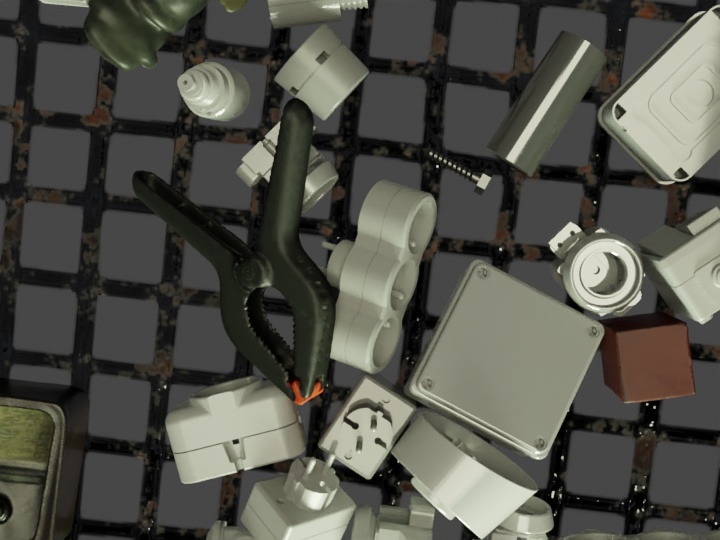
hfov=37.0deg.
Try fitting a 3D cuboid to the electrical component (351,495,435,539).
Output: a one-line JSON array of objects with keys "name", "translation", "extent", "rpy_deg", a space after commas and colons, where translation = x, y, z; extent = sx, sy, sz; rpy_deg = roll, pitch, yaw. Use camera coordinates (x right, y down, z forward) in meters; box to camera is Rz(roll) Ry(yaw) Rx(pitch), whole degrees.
[{"name": "electrical component", "translation": [0.022, 0.207, 0.806], "extent": [0.057, 0.058, 0.078], "rpy_deg": [8, 101, 0]}]

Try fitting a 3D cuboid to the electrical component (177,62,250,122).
[{"name": "electrical component", "translation": [-0.109, -0.130, 0.777], "extent": [0.040, 0.078, 0.040], "rpy_deg": [1, 92, 16]}]

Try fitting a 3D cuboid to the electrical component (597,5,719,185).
[{"name": "electrical component", "translation": [0.237, -0.124, 0.774], "extent": [0.113, 0.057, 0.078], "rpy_deg": [-45, 92, 4]}]

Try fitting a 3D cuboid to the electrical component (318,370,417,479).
[{"name": "electrical component", "translation": [0.005, 0.116, 0.789], "extent": [0.047, 0.076, 0.065], "rpy_deg": [33, 95, -1]}]

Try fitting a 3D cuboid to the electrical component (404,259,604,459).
[{"name": "electrical component", "translation": [0.103, 0.066, 0.782], "extent": [0.109, 0.056, 0.108], "rpy_deg": [28, 79, -1]}]

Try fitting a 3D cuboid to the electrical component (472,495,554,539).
[{"name": "electrical component", "translation": [0.119, 0.201, 0.809], "extent": [0.066, 0.048, 0.055], "rpy_deg": [7, 102, 1]}]

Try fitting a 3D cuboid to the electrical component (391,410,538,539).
[{"name": "electrical component", "translation": [0.073, 0.143, 0.775], "extent": [0.099, 0.099, 0.064], "rpy_deg": [44, 85, -2]}]

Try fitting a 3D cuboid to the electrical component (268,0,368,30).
[{"name": "electrical component", "translation": [-0.025, -0.202, 0.783], "extent": [0.081, 0.043, 0.043], "rpy_deg": [-7, 94, 2]}]

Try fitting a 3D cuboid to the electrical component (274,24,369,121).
[{"name": "electrical component", "translation": [-0.027, -0.142, 0.783], "extent": [0.047, 0.055, 0.055], "rpy_deg": [43, 94, -6]}]

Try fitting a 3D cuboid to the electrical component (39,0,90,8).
[{"name": "electrical component", "translation": [-0.214, -0.233, 0.766], "extent": [0.047, 0.083, 0.075], "rpy_deg": [5, 94, 1]}]

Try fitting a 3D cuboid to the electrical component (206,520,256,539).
[{"name": "electrical component", "translation": [-0.091, 0.228, 0.801], "extent": [0.051, 0.080, 0.080], "rpy_deg": [5, 95, -4]}]

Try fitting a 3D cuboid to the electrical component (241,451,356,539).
[{"name": "electrical component", "translation": [-0.039, 0.163, 0.783], "extent": [0.047, 0.066, 0.076], "rpy_deg": [43, 124, 34]}]

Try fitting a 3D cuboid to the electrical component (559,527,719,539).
[{"name": "electrical component", "translation": [0.226, 0.228, 0.785], "extent": [0.150, 0.089, 0.061], "rpy_deg": [-1, 94, 2]}]

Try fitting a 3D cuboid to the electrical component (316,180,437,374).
[{"name": "electrical component", "translation": [0.000, 0.000, 0.795], "extent": [0.074, 0.052, 0.138], "rpy_deg": [19, 95, 25]}]

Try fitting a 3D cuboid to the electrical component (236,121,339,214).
[{"name": "electrical component", "translation": [-0.049, -0.075, 0.793], "extent": [0.066, 0.048, 0.055], "rpy_deg": [-44, 85, 4]}]

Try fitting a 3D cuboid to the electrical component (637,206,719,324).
[{"name": "electrical component", "translation": [0.242, -0.007, 0.763], "extent": [0.062, 0.096, 0.061], "rpy_deg": [-34, 92, 4]}]

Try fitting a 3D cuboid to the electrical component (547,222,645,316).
[{"name": "electrical component", "translation": [0.174, 0.001, 0.786], "extent": [0.058, 0.057, 0.078], "rpy_deg": [-44, 92, 4]}]

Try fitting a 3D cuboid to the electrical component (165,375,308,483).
[{"name": "electrical component", "translation": [-0.093, 0.116, 0.804], "extent": [0.095, 0.053, 0.059], "rpy_deg": [-14, 94, 3]}]
